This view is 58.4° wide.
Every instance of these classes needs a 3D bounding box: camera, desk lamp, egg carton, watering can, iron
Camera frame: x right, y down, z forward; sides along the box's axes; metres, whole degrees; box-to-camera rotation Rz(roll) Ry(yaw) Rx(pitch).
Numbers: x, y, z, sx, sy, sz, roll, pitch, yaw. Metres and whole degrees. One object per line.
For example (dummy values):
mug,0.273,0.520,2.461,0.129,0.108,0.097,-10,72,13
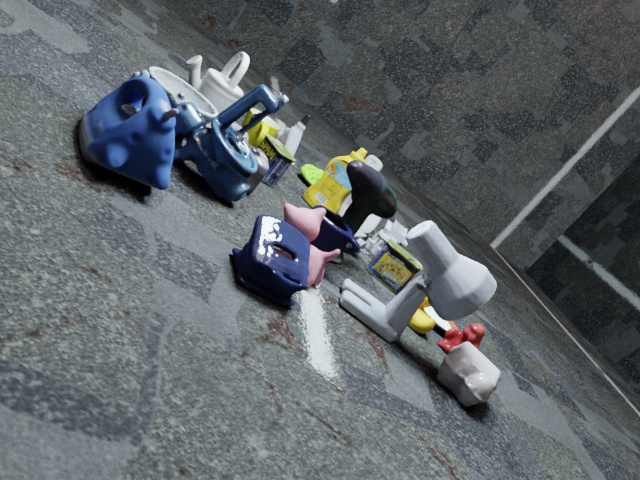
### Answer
camera,-0.178,-0.187,1.172,0.144,0.100,0.136,31,18,-27
desk lamp,0.178,0.083,1.033,0.203,0.213,0.118,37,16,-9
egg carton,0.278,0.251,1.070,0.107,0.069,0.151,44,16,15
watering can,-0.237,-0.364,1.352,0.173,0.194,0.100,18,27,-53
iron,-0.282,-0.190,0.870,0.119,0.141,0.257,25,22,-43

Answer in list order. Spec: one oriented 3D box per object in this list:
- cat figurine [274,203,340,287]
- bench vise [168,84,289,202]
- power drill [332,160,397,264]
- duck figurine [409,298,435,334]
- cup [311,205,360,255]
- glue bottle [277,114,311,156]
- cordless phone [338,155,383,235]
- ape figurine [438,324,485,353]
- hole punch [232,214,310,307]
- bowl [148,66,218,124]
cat figurine,-0.023,0.000,0.984,0.127,0.117,0.067,43,16,12
bench vise,-0.171,-0.202,1.011,0.208,0.219,0.121,34,16,-18
power drill,0.064,-0.054,1.161,0.075,0.208,0.230,47,17,26
duck figurine,0.212,0.137,1.201,0.078,0.086,0.104,21,24,-49
cup,0.010,0.004,1.089,0.117,0.095,0.092,42,16,10
glue bottle,-0.079,-0.241,1.415,0.037,0.173,0.078,23,22,-45
cordless phone,0.122,-0.119,1.514,0.148,0.185,0.094,38,16,-7
ape figurine,0.307,0.211,1.201,0.076,0.092,0.077,32,17,-24
hole punch,-0.064,0.030,0.855,0.109,0.091,0.101,30,18,-30
bowl,-0.303,-0.286,1.208,0.168,0.074,0.167,36,16,-12
